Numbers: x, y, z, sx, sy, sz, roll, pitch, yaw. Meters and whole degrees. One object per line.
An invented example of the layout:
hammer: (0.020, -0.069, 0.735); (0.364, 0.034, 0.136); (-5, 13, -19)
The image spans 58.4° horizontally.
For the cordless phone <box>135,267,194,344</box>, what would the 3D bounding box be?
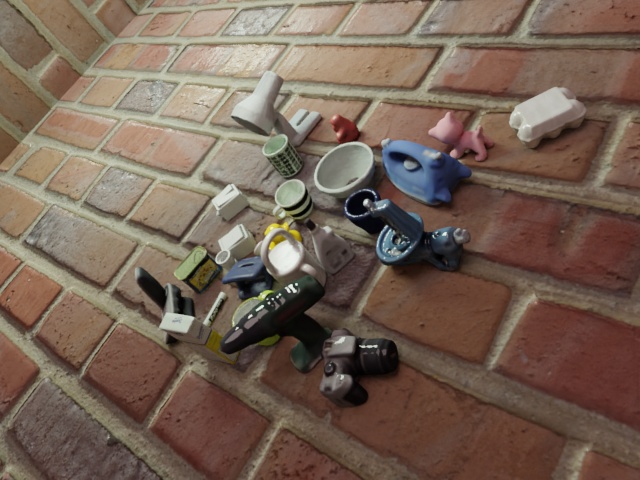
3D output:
cordless phone: (-0.401, 0.159, 1.424); (0.094, 0.186, 0.147); (-32, 45, 7)

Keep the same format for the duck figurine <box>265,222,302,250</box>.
duck figurine: (-0.107, -0.002, 1.436); (0.104, 0.086, 0.077); (-36, 44, 3)

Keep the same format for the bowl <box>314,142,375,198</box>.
bowl: (0.073, -0.165, 1.458); (0.167, 0.075, 0.167); (-17, 48, 21)

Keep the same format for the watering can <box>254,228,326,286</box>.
watering can: (-0.078, 0.049, 1.298); (0.172, 0.195, 0.101); (-5, 54, 30)

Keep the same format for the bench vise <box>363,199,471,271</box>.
bench vise: (0.190, -0.026, 1.167); (0.207, 0.220, 0.121); (-18, 48, 20)

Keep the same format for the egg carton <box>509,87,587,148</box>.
egg carton: (0.503, -0.274, 1.273); (0.150, 0.070, 0.107); (-26, 46, 12)

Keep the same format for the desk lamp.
desk lamp: (-0.131, -0.364, 1.650); (0.117, 0.214, 0.203); (23, 70, 42)

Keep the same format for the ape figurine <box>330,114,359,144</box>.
ape figurine: (0.059, -0.310, 1.571); (0.075, 0.092, 0.078); (2, 57, 34)

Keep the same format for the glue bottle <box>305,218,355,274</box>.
glue bottle: (0.012, 0.005, 1.291); (0.078, 0.174, 0.037); (-40, 44, -2)

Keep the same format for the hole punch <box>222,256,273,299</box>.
hole punch: (-0.175, 0.082, 1.408); (0.108, 0.091, 0.101); (-11, 51, 26)

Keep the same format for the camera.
camera: (0.075, 0.240, 1.114); (0.136, 0.101, 0.143); (-9, 52, 27)

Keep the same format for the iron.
iron: (0.215, -0.183, 1.334); (0.257, 0.142, 0.119); (29, 74, 43)

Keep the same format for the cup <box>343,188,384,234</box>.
cup: (0.122, -0.055, 1.324); (0.117, 0.095, 0.092); (24, 71, 42)

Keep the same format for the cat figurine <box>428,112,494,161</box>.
cat figurine: (0.325, -0.247, 1.331); (0.127, 0.118, 0.067); (9, 61, 37)

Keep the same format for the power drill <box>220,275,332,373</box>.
power drill: (-0.066, 0.186, 1.171); (0.230, 0.209, 0.075); (-44, 44, -5)
